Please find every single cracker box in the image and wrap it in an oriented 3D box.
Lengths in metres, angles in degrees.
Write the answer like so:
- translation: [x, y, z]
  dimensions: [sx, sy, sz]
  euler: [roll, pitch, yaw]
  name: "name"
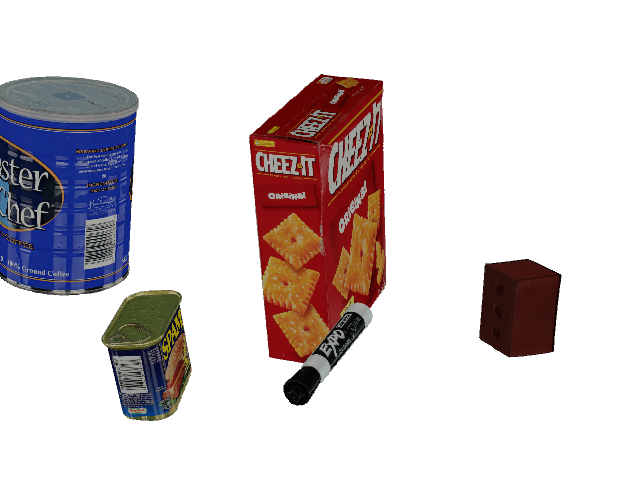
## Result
- translation: [0.006, -0.021, 0.954]
  dimensions: [0.072, 0.214, 0.164]
  euler: [8, 29, 19]
  name: "cracker box"

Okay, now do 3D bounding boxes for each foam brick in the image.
- translation: [0.184, 0.062, 0.990]
  dimensions: [0.051, 0.078, 0.053]
  euler: [-7, 19, -25]
  name: "foam brick"

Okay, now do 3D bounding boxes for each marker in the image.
- translation: [0.006, 0.076, 0.721]
  dimensions: [0.020, 0.020, 0.121]
  euler: [0, 23, 25]
  name: "marker"

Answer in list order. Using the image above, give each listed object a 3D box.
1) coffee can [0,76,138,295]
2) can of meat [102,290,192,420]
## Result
- translation: [-0.192, -0.043, 0.807]
  dimensions: [0.103, 0.140, 0.103]
  euler: [6, 22, -3]
  name: "coffee can"
- translation: [-0.158, 0.107, 0.994]
  dimensions: [0.057, 0.084, 0.102]
  euler: [-3, 25, 9]
  name: "can of meat"
